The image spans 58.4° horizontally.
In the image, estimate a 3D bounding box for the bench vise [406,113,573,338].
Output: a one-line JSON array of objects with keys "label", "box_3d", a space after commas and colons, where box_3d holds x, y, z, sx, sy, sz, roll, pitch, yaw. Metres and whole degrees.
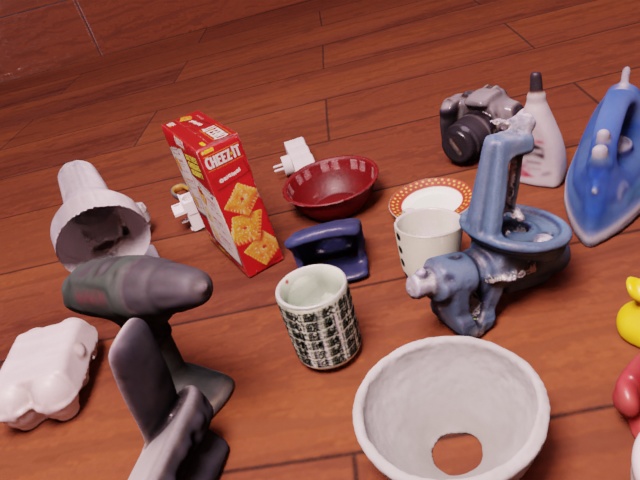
[{"label": "bench vise", "box_3d": [0.188, -0.010, 0.613, 0.121, 0.220, 0.208, 19, 47, 42]}]

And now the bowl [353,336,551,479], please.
[{"label": "bowl", "box_3d": [0.117, 0.168, 0.512, 0.167, 0.075, 0.167, -11, 33, 8]}]

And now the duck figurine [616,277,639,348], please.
[{"label": "duck figurine", "box_3d": [0.349, 0.061, 0.559, 0.104, 0.086, 0.078, 4, 38, 29]}]

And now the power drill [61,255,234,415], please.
[{"label": "power drill", "box_3d": [-0.173, 0.101, 0.617, 0.228, 0.209, 0.076, 7, 40, 32]}]

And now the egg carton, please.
[{"label": "egg carton", "box_3d": [-0.341, 0.165, 0.724, 0.107, 0.069, 0.150, -16, 33, 1]}]

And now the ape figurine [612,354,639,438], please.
[{"label": "ape figurine", "box_3d": [0.295, 0.119, 0.490, 0.077, 0.092, 0.076, 4, 38, 29]}]

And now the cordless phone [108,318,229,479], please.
[{"label": "cordless phone", "box_3d": [-0.166, 0.176, 0.523, 0.094, 0.185, 0.147, -7, 34, 15]}]

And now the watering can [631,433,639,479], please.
[{"label": "watering can", "box_3d": [0.245, 0.159, 0.357, 0.173, 0.194, 0.100, -32, 36, -22]}]

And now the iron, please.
[{"label": "iron", "box_3d": [0.388, -0.120, 0.764, 0.118, 0.142, 0.259, 8, 40, 33]}]

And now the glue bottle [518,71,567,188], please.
[{"label": "glue bottle", "box_3d": [0.313, -0.159, 0.826, 0.077, 0.173, 0.037, 14, 43, 38]}]

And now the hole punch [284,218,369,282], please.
[{"label": "hole punch", "box_3d": [0.007, 0.003, 0.794, 0.108, 0.091, 0.101, -13, 33, 6]}]

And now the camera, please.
[{"label": "camera", "box_3d": [0.255, -0.199, 0.979, 0.137, 0.101, 0.142, -38, 38, -30]}]

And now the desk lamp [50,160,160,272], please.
[{"label": "desk lamp", "box_3d": [-0.305, -0.001, 0.824, 0.118, 0.214, 0.202, -27, 34, -15]}]
